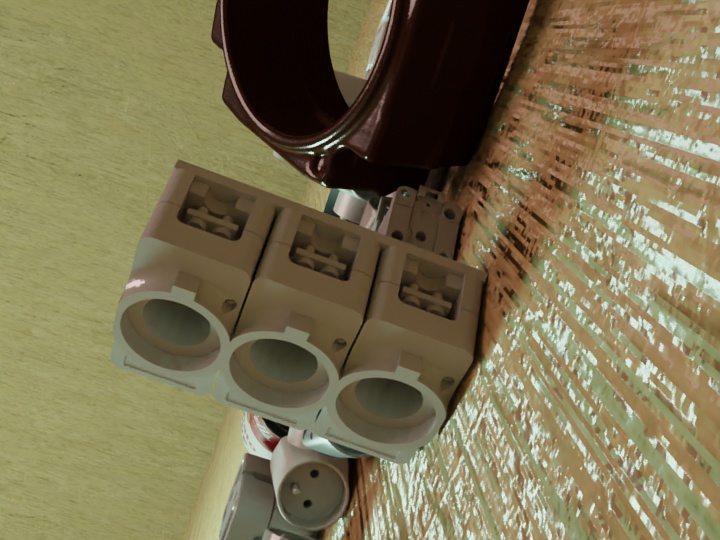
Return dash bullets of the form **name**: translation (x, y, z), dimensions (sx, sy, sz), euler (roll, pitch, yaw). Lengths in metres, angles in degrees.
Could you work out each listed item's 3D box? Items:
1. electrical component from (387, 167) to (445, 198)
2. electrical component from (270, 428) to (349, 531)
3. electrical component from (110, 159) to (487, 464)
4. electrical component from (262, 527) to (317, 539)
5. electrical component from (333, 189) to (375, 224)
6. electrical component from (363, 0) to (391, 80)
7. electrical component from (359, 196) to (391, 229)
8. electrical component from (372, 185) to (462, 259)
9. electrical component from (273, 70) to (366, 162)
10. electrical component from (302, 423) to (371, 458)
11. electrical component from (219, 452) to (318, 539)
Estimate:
- **electrical component**: translation (0.034, -0.061, 0.701), dimensions (0.040, 0.040, 0.046), euler (176, 107, -83)
- **electrical component**: translation (-0.029, 0.113, 0.672), dimensions (0.077, 0.043, 0.079), euler (-155, 78, -81)
- **electrical component**: translation (-0.030, 0.025, 0.493), dimensions (0.061, 0.150, 0.089), euler (-76, 8, -46)
- **electrical component**: translation (-0.048, 0.192, 0.631), dimensions (0.079, 0.044, 0.077), euler (149, 140, -80)
- **electrical component**: translation (0.005, -0.055, 0.752), dimensions (0.044, 0.077, 0.079), euler (-97, 26, -74)
- **electrical component**: translation (0.041, -0.174, 0.871), dimensions (0.053, 0.059, 0.095), euler (118, 169, -53)
- **electrical component**: translation (-0.003, -0.008, 0.672), dimensions (0.044, 0.079, 0.077), euler (-79, 8, -68)
- **electrical component**: translation (0.027, -0.010, 0.602), dimensions (0.063, 0.042, 0.081), euler (120, 167, -55)
- **electrical component**: translation (-0.003, -0.108, 0.813), dimensions (0.078, 0.113, 0.057), euler (-85, 13, -64)
- **electrical component**: translation (-0.001, 0.067, 0.606), dimensions (0.077, 0.043, 0.079), euler (136, 151, -76)
- **electrical component**: translation (-0.061, 0.170, 0.735), dimensions (0.095, 0.059, 0.053), euler (-105, 34, -78)
